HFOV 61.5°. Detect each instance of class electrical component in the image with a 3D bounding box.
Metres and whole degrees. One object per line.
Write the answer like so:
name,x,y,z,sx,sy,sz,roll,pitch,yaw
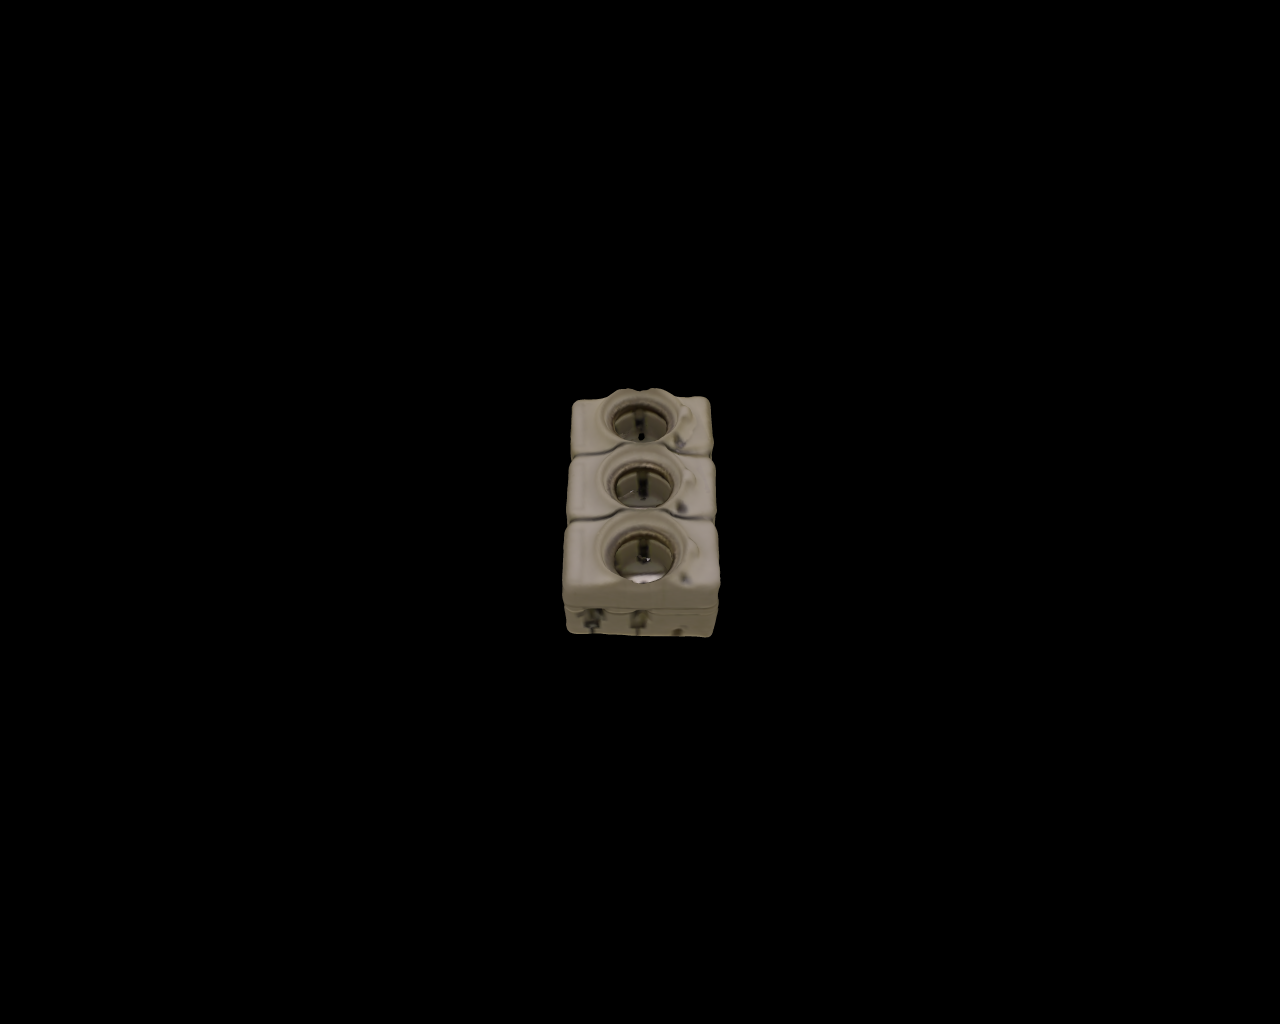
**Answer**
electrical component,0.001,-0.003,0.650,0.089,0.150,0.061,0,-39,0
